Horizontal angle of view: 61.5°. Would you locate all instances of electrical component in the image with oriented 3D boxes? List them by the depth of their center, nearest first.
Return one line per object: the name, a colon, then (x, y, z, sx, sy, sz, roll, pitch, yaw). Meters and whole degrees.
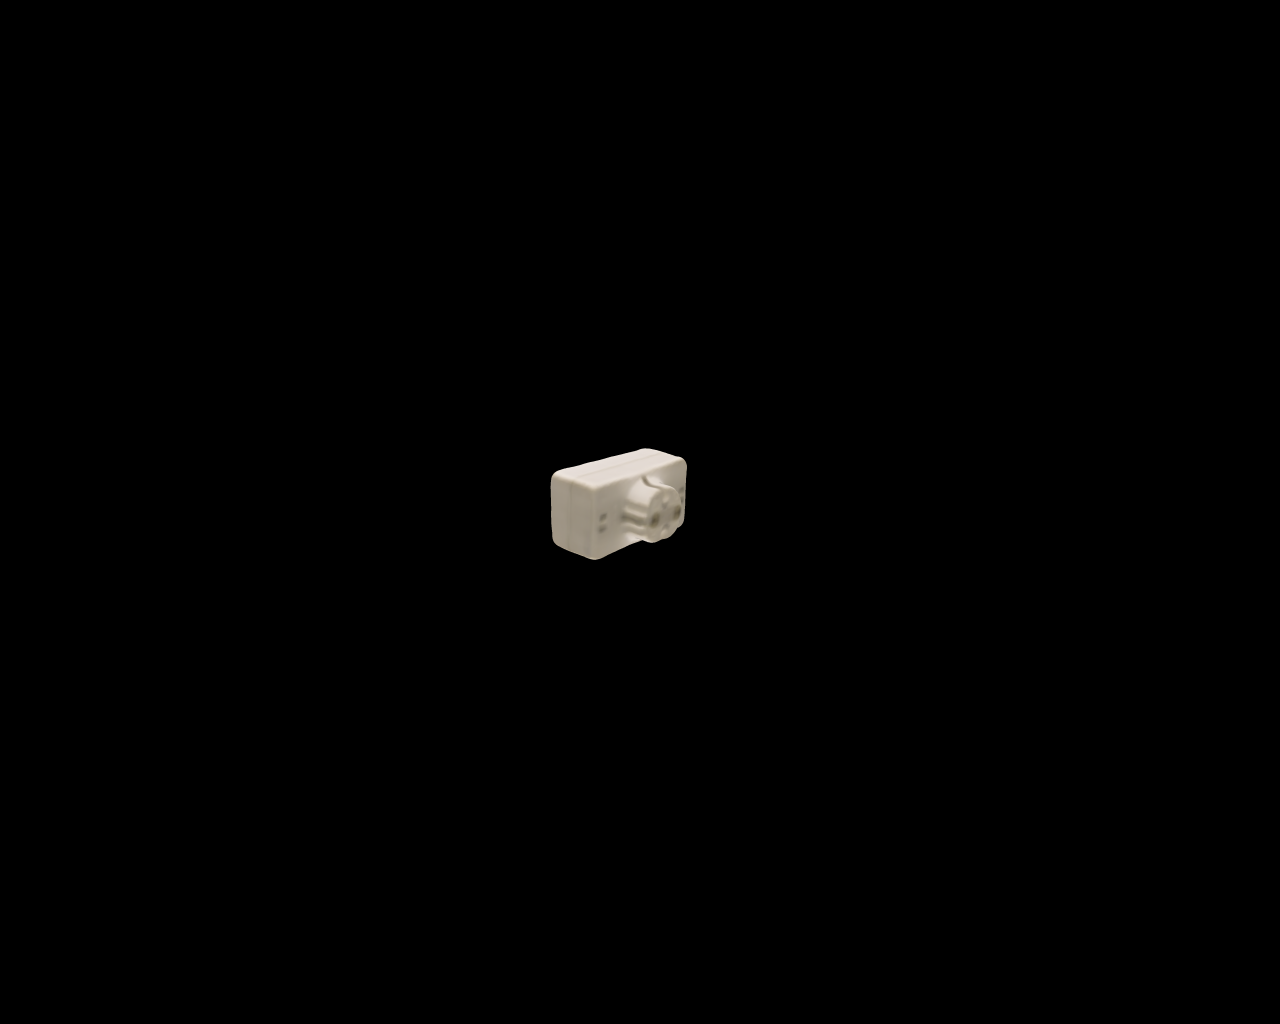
electrical component: (0.001, -0.003, 0.650, 0.076, 0.047, 0.083, 18, 26, 41)
